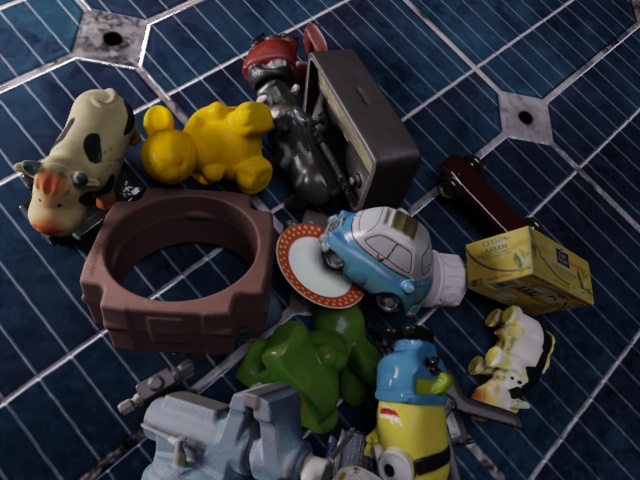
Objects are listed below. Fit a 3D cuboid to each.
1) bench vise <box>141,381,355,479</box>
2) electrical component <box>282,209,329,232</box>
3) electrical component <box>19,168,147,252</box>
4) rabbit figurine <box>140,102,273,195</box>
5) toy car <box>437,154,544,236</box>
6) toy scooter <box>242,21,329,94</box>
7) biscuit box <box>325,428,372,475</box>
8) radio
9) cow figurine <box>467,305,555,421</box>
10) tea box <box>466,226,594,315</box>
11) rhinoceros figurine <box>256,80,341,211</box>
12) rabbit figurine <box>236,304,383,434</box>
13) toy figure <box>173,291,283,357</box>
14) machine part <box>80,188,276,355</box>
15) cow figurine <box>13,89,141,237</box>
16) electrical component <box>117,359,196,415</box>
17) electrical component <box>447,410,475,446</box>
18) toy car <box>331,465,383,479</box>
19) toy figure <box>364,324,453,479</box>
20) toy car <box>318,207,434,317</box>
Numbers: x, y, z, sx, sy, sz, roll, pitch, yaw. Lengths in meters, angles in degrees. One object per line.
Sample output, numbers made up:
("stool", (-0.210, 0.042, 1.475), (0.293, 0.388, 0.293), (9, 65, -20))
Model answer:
("bench vise", (-0.093, 0.263, 0.556), (0.224, 0.129, 0.240), (7, 89, 15))
("electrical component", (-0.003, -0.003, 0.750), (0.102, 0.045, 0.078), (24, 65, -3))
("electrical component", (-0.306, -0.054, 0.689), (0.115, 0.058, 0.134), (41, 63, 8))
("rabbit figurine", (-0.164, -0.125, 0.701), (0.163, 0.121, 0.173), (24, 34, 26))
("toy car", (0.259, -0.047, 0.831), (0.202, 0.053, 0.089), (46, 60, 3))
("toy scooter", (-0.037, -0.292, 0.851), (0.184, 0.075, 0.135), (-3, 68, -19))
("biscuit box", (0.024, 0.323, 0.606), (0.063, 0.059, 0.202), (19, 63, -7))
("radio", (0.048, -0.149, 0.756), (0.073, 0.131, 0.230), (-13, 57, -18))
("cow figurine", (0.258, 0.179, 0.727), (0.098, 0.068, 0.167), (32, 64, -6))
("tea box", (0.289, 0.048, 0.736), (0.169, 0.098, 0.068), (22, 61, -38))
("rhinoceros figurine", (-0.037, -0.133, 0.762), (0.073, 0.112, 0.190), (-22, 82, -20))
("rabbit figurine", (0.012, 0.135, 0.659), (0.159, 0.121, 0.170), (40, 49, 1))
("toy figure", (-0.123, 0.106, 0.662), (0.154, 0.064, 0.057), (-20, 86, -22))
("machine part", (-0.157, 0.033, 0.634), (0.201, 0.087, 0.201), (3, 45, -2))
("cow figurine", (-0.269, -0.090, 0.612), (0.085, 0.127, 0.195), (14, 62, -5))
("electrical component", (-0.188, 0.169, 0.617), (0.094, 0.063, 0.021), (-27, 76, -22))
("electrical component", (0.139, 0.213, 0.690), (0.075, 0.047, 0.119), (-15, 71, -20))
("toy car", (0.071, 0.310, 0.556), (0.201, 0.056, 0.073), (51, 48, -24))
("toy figure", (0.104, 0.187, 0.594), (0.089, 0.082, 0.180), (8, 75, -5))
("toy car", (0.086, 0.011, 0.675), (0.161, 0.103, 0.109), (36, 39, -5))
